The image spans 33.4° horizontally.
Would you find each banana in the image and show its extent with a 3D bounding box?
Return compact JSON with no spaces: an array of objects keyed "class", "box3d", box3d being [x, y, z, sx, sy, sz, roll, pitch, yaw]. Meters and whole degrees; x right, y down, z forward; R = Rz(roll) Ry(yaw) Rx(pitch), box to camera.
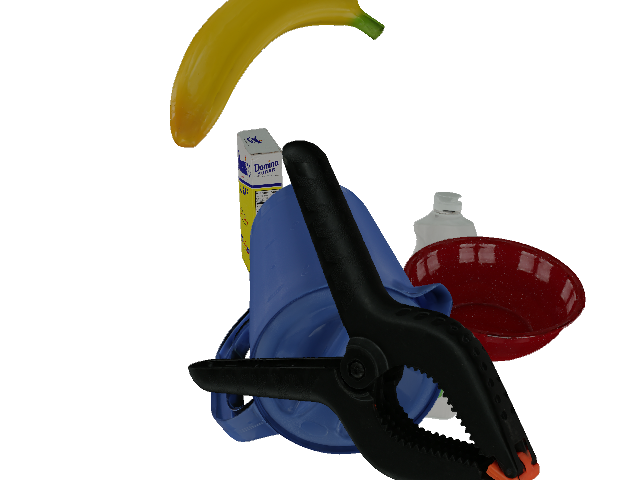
[{"class":"banana","box3d":[-0.034,-0.128,0.676,0.197,0.069,0.037,-37,-3,-36]}]

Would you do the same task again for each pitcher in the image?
[{"class":"pitcher","box3d":[-0.003,0.048,0.814,0.149,0.145,0.243,6,22,-10]}]

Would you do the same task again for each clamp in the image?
[{"class":"clamp","box3d":[0.027,0.054,0.564,0.210,0.165,0.036,30,24,27]}]

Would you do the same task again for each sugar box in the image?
[{"class":"sugar box","box3d":[-0.075,-0.042,1.328,0.048,0.176,0.093,-9,25,-12]}]

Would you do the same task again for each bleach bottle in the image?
[{"class":"bleach bottle","box3d":[0.122,0.070,1.199,0.103,0.251,0.068,9,14,18]}]

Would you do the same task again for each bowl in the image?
[{"class":"bowl","box3d":[0.152,0.059,0.959,0.162,0.055,0.162,2,32,-2]}]
